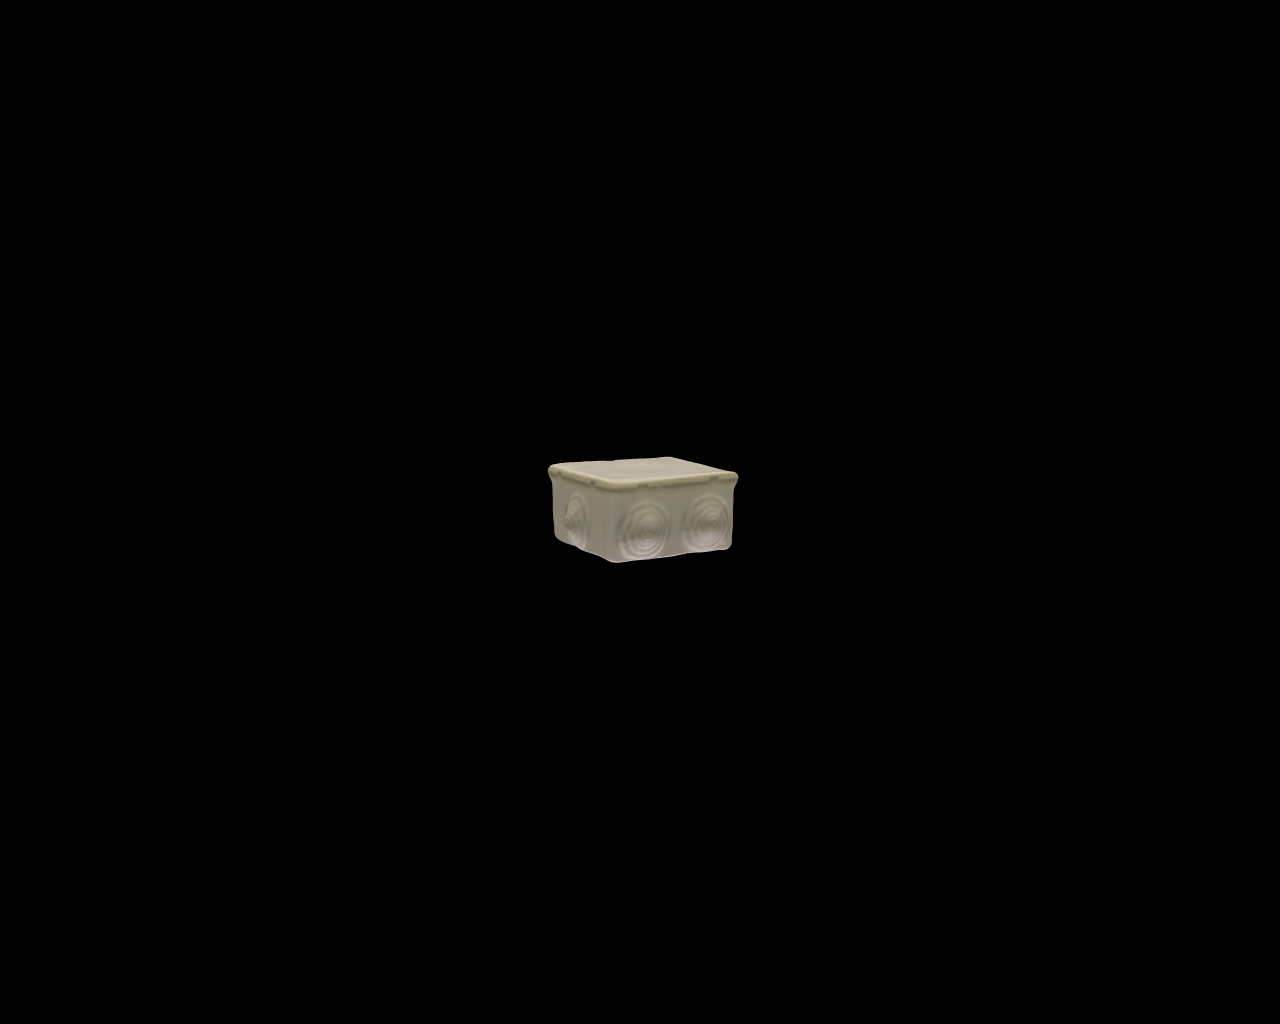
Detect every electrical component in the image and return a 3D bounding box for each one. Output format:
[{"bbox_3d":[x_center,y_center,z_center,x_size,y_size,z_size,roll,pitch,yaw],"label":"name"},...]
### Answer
[{"bbox_3d":[0.001,-0.003,0.650,0.100,0.048,0.100,-5,12,-28],"label":"electrical component"}]
